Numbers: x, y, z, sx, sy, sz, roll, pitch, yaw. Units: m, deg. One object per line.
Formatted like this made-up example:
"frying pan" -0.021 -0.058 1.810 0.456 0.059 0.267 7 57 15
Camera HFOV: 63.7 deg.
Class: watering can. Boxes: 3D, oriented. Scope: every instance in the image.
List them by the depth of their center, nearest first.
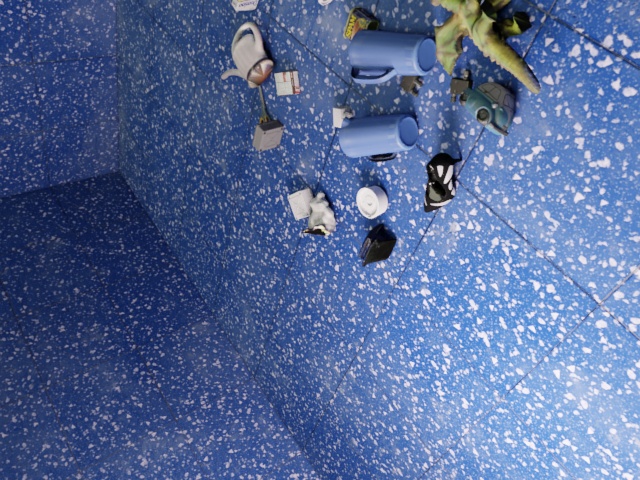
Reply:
"watering can" -0.302 -0.716 2.106 0.226 0.105 0.341 60 142 13

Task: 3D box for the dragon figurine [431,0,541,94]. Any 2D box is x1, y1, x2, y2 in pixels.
"dragon figurine" 0.384 -0.503 1.289 0.240 0.123 0.413 -33 73 65

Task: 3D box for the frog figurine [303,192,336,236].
"frog figurine" 0.006 -0.101 2.017 0.135 0.122 0.162 143 140 -62
